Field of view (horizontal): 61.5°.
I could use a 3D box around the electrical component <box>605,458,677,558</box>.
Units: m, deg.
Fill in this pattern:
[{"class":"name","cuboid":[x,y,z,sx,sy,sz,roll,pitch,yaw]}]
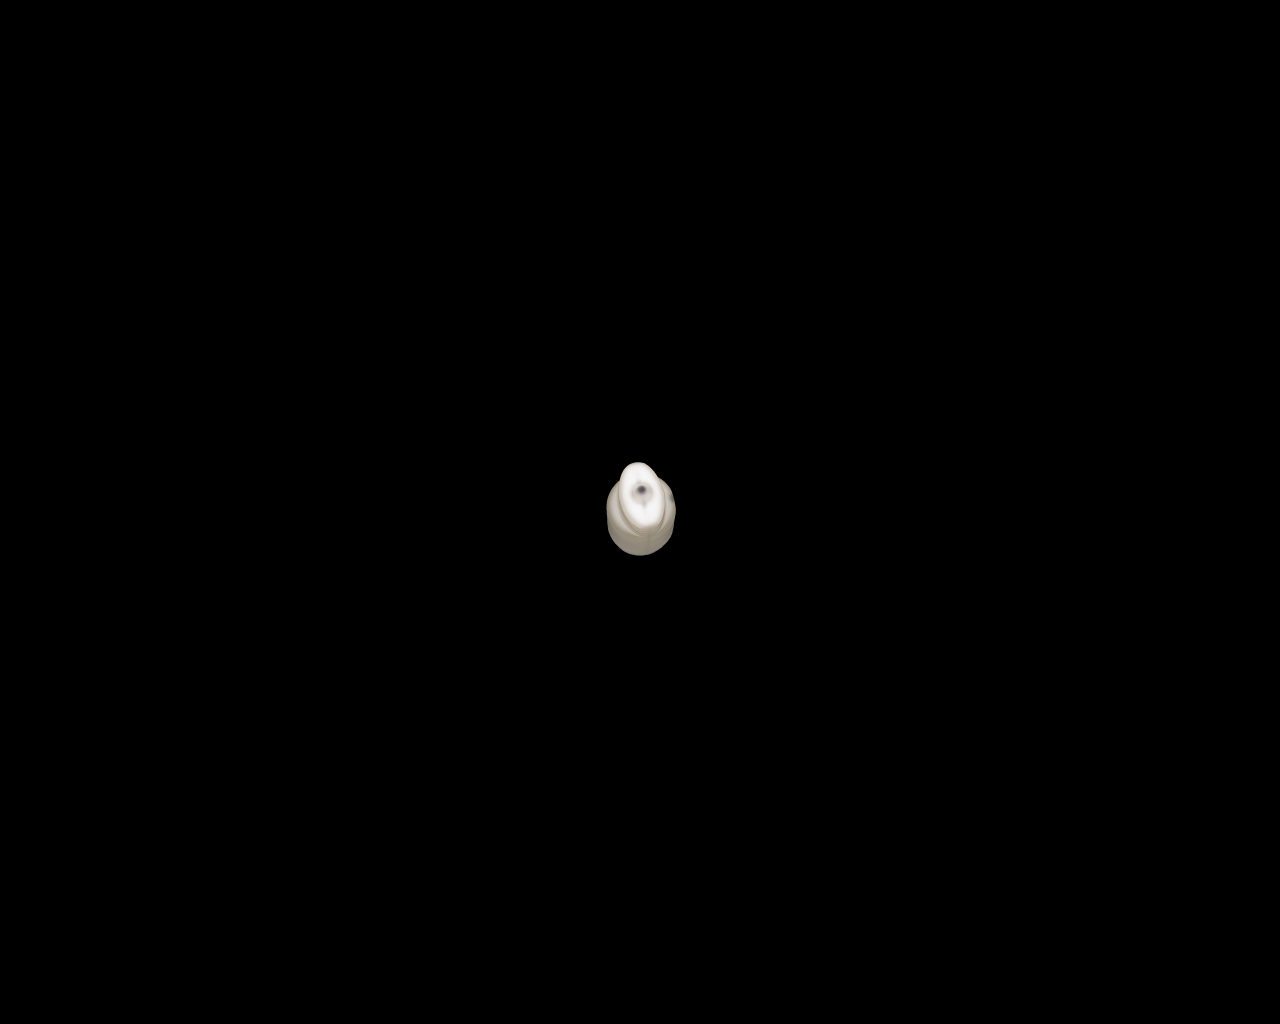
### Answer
[{"class":"electrical component","cuboid":[0.001,-0.003,0.650,0.043,0.043,0.081,0,-16,0]}]
